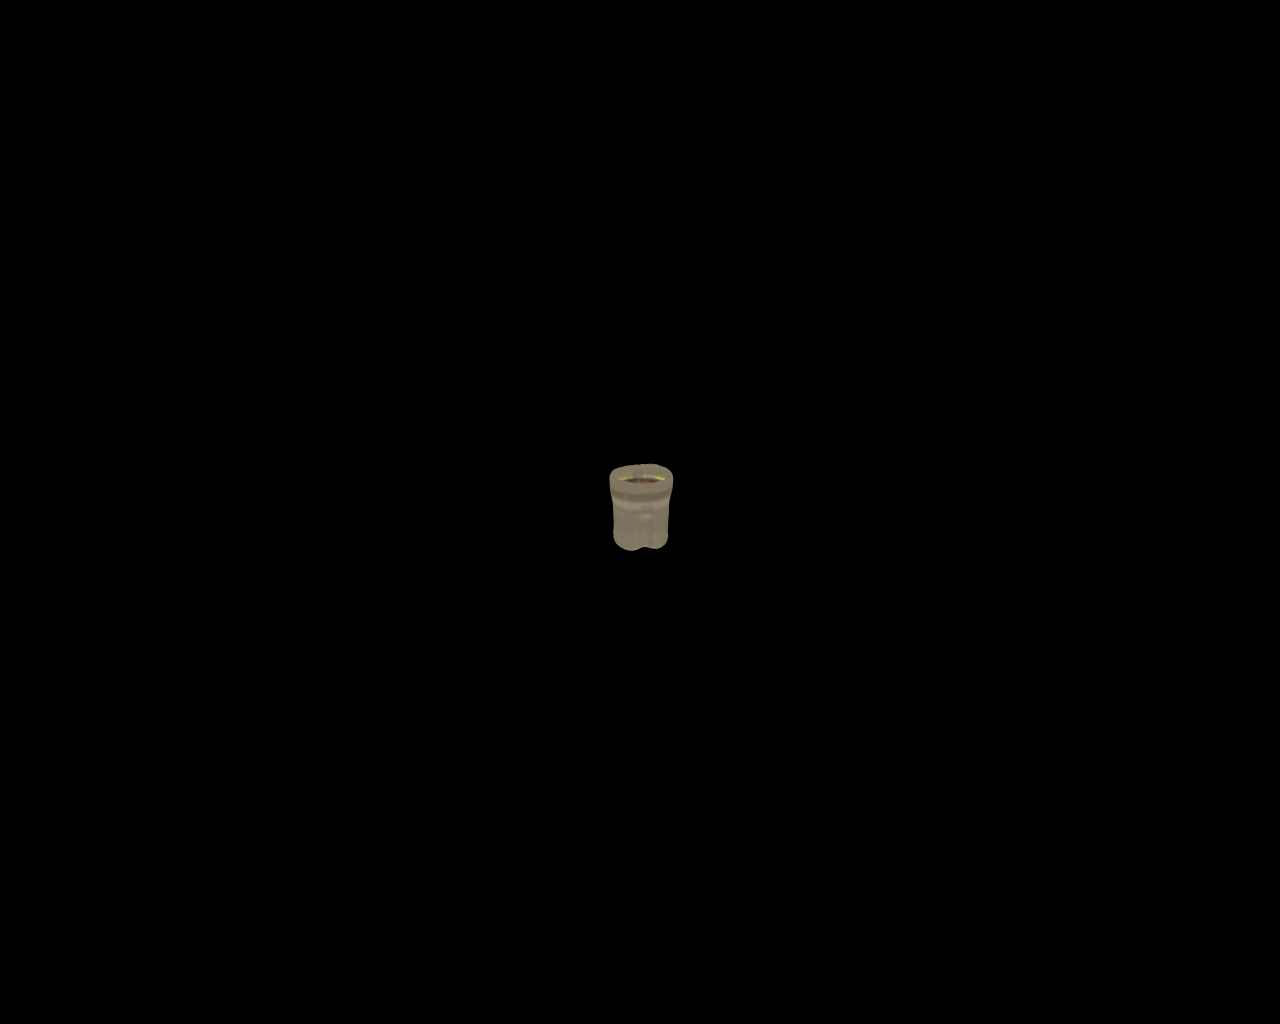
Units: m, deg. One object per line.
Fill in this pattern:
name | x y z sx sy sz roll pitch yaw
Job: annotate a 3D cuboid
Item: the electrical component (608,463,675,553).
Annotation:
electrical component | 0.001 -0.003 0.650 0.040 0.046 0.040 0 19 0
